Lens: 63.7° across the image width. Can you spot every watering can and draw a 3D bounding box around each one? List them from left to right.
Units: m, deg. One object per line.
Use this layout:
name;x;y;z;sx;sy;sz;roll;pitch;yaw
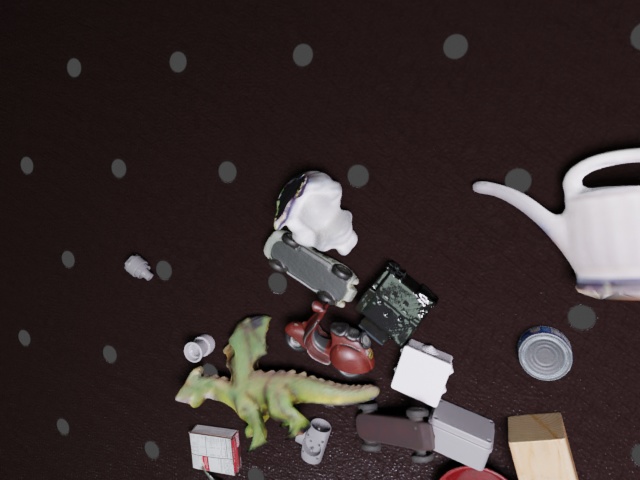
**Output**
watering can;0.418;-0.019;0.789;0.346;0.104;0.225;-6;87;32

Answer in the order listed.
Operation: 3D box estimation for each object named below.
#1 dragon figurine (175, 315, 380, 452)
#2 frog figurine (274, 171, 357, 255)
dragon figurine;-0.106;0.271;1.040;0.408;0.122;0.244;-25;81;12
frog figurine;0.003;-0.048;0.958;0.158;0.123;0.137;27;90;-24
